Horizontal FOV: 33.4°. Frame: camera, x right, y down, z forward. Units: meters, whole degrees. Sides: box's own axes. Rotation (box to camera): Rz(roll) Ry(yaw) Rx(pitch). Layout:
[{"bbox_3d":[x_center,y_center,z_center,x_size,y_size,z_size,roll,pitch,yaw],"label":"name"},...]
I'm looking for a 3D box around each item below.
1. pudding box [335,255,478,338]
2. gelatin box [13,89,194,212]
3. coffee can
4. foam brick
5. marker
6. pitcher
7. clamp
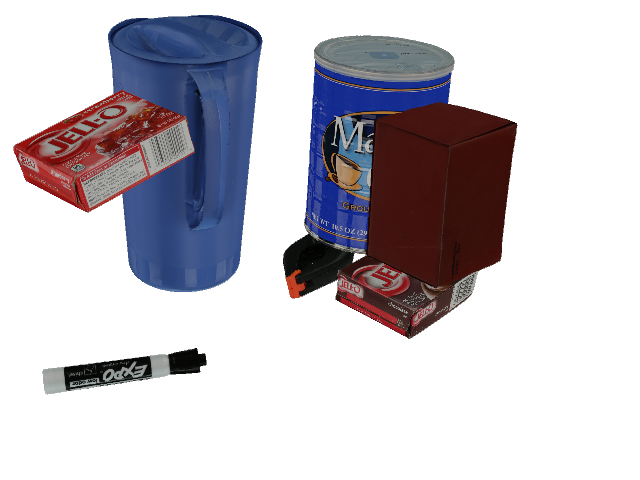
[{"bbox_3d":[0.083,0.041,1.016,0.090,0.039,0.113,27,34,31],"label":"pudding box"},{"bbox_3d":[-0.137,-0.059,0.678,0.089,0.030,0.073,-34,40,-31],"label":"gelatin box"},{"bbox_3d":[0.042,-0.074,0.806,0.103,0.140,0.103,3,25,-2],"label":"coffee can"},{"bbox_3d":[0.060,-0.025,0.540,0.052,0.078,0.051,-19,33,-39],"label":"foam brick"},{"bbox_3d":[-0.146,0.098,0.802,0.121,0.020,0.020,-7,1,-11],"label":"marker"},{"bbox_3d":[-0.121,-0.073,0.972,0.145,0.243,0.149,15,31,18],"label":"pitcher"},{"bbox_3d":[0.020,0.004,1.197,0.120,0.039,0.171,-3,36,28],"label":"clamp"}]
